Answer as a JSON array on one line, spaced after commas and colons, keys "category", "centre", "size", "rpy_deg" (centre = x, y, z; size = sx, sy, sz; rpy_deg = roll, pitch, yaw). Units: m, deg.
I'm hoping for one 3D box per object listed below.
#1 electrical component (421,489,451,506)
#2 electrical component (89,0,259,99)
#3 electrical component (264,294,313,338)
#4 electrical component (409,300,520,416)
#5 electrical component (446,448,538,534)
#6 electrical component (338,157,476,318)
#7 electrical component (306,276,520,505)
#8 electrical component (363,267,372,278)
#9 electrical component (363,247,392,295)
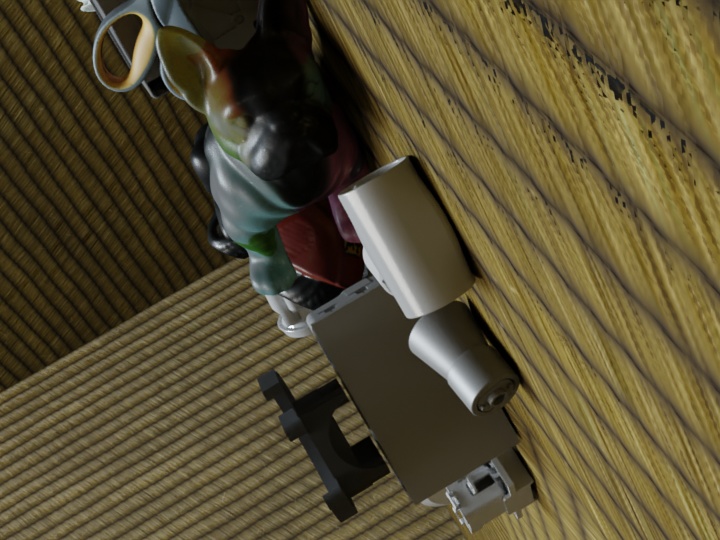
[{"category": "electrical component", "centre": [0.087, 0.202, 1.111], "size": [0.051, 0.080, 0.080], "rpy_deg": [63, 179, 45]}, {"category": "electrical component", "centre": [-0.134, -0.199, 0.776], "size": [0.056, 0.109, 0.108], "rpy_deg": [50, 169, 53]}, {"category": "electrical component", "centre": [-0.060, 0.027, 1.031], "size": [0.057, 0.058, 0.078], "rpy_deg": [65, 173, -28]}, {"category": "electrical component", "centre": [0.064, 0.055, 0.642], "size": [0.065, 0.044, 0.044], "rpy_deg": [51, 171, 37]}, {"category": "electrical component", "centre": [0.101, 0.173, 0.848], "size": [0.042, 0.064, 0.081], "rpy_deg": [59, 176, 33]}, {"category": "electrical component", "centre": [0.023, -0.019, 0.597], "size": [0.077, 0.043, 0.079], "rpy_deg": [60, 176, -9]}, {"category": "electrical component", "centre": [0.036, 0.078, 0.782], "size": [0.150, 0.089, 0.062], "rpy_deg": [60, 176, -8]}, {"category": "electrical component", "centre": [0.000, 0.000, 0.897], "size": [0.048, 0.066, 0.055], "rpy_deg": [103, 161, -60]}, {"category": "electrical component", "centre": [0.030, -0.001, 0.652], "size": [0.040, 0.040, 0.078], "rpy_deg": [63, 175, -32]}]
